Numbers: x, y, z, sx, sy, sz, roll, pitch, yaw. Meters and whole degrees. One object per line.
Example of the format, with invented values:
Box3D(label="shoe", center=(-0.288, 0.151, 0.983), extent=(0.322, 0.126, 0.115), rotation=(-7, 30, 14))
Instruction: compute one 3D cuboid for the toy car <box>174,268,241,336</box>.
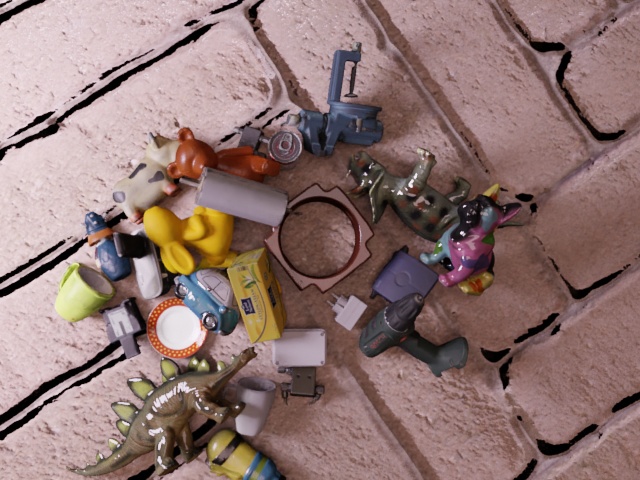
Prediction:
Box3D(label="toy car", center=(-0.217, 0.113, 1.111), extent=(0.103, 0.109, 0.162), rotation=(-45, 84, 6))

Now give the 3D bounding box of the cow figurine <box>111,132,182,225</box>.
Box3D(label="cow figurine", center=(-0.356, -0.139, 1.136), extent=(0.195, 0.085, 0.127), rotation=(-42, 96, -4))

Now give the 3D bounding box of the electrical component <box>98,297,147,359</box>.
Box3D(label="electrical component", center=(-0.405, 0.186, 1.129), extent=(0.075, 0.048, 0.119), rotation=(-26, 89, -4))

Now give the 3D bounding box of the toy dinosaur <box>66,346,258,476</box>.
Box3D(label="toy dinosaur", center=(-0.316, 0.360, 1.081), extent=(0.471, 0.105, 0.199), rotation=(-42, 68, 1))

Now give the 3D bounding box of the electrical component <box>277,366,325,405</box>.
Box3D(label="electrical component", center=(-0.040, 0.310, 1.150), extent=(0.102, 0.045, 0.078), rotation=(0, 60, -6))

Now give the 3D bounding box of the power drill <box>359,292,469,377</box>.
Box3D(label="power drill", center=(0.201, 0.201, 1.099), extent=(0.207, 0.232, 0.086), rotation=(23, 50, -21))

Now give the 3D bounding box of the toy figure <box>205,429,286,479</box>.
Box3D(label="toy figure", center=(-0.154, 0.465, 1.114), extent=(0.180, 0.082, 0.089), rotation=(26, 66, 5))

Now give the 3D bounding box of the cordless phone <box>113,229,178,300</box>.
Box3D(label="cordless phone", center=(-0.355, 0.047, 1.070), extent=(0.089, 0.184, 0.146), rotation=(-14, 87, -1))

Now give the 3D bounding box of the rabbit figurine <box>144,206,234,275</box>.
Box3D(label="rabbit figurine", center=(-0.273, -0.012, 1.085), extent=(0.173, 0.122, 0.162), rotation=(12, 85, -35))

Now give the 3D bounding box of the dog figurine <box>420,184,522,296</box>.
Box3D(label="dog figurine", center=(0.323, -0.001, 1.082), extent=(0.191, 0.109, 0.219), rotation=(18, 120, -34))

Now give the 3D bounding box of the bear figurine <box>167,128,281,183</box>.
Box3D(label="bear figurine", center=(-0.200, -0.146, 1.096), extent=(0.195, 0.132, 0.120), rotation=(15, 104, -36))

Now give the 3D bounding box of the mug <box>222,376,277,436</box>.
Box3D(label="mug", center=(-0.152, 0.348, 1.122), extent=(0.110, 0.081, 0.107), rotation=(8, 94, -4))

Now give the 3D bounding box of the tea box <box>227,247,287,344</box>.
Box3D(label="tea box", center=(-0.126, 0.112, 1.101), extent=(0.068, 0.098, 0.169), rotation=(-12, 108, 8))

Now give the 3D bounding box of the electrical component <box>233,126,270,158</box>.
Box3D(label="electrical component", center=(-0.153, -0.213, 1.174), extent=(0.094, 0.021, 0.063), rotation=(23, 92, 13))

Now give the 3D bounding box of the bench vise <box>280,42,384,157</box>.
Box3D(label="bench vise", center=(0.039, -0.297, 1.140), extent=(0.224, 0.129, 0.240), rotation=(6, 104, -11))

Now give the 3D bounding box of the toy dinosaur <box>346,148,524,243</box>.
Box3D(label="toy dinosaur", center=(0.242, -0.067, 1.158), extent=(0.405, 0.131, 0.192), rotation=(33, 103, -9))

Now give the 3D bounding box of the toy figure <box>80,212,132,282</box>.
Box3D(label="toy figure", center=(-0.453, 0.013, 1.131), extent=(0.058, 0.064, 0.154), rotation=(-33, 83, 32))

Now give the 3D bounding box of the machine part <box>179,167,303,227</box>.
Box3D(label="machine part", center=(-0.151, -0.082, 1.041), extent=(0.243, 0.079, 0.079), rotation=(14, 86, -18))

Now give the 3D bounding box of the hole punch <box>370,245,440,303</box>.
Box3D(label="hole punch", center=(0.184, 0.092, 1.155), extent=(0.116, 0.092, 0.142), rotation=(36, 89, 3))

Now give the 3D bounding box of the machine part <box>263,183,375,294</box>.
Box3D(label="machine part", center=(-0.002, -0.003, 1.148), extent=(0.201, 0.087, 0.201), rotation=(-38, 91, -5))
